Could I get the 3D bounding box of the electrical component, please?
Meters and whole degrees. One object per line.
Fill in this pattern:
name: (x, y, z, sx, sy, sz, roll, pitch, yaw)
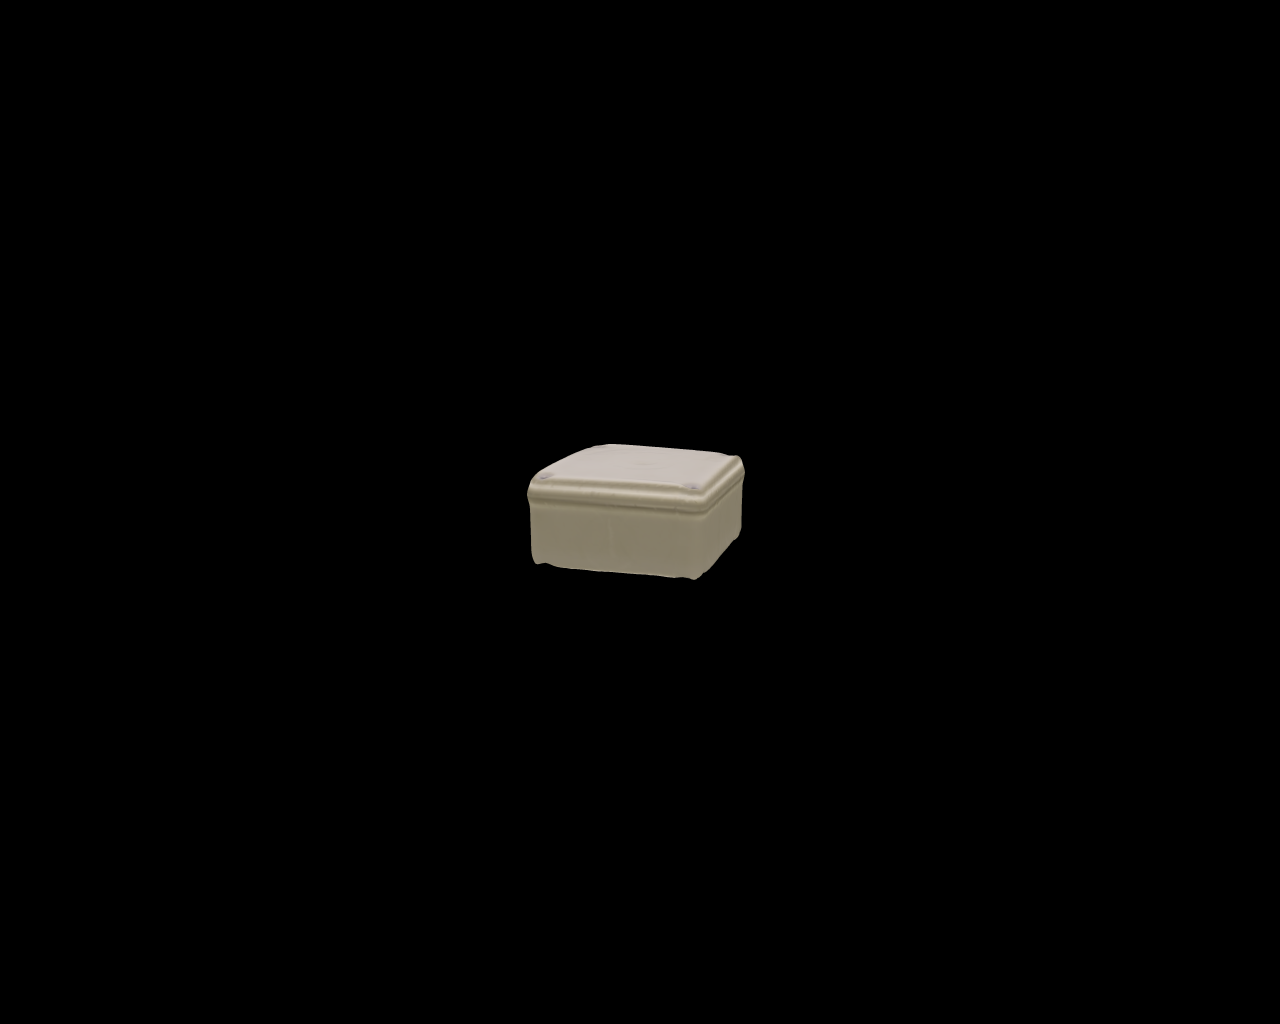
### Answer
electrical component: (0.001, -0.003, 0.650, 0.109, 0.056, 0.109, 5, 16, 18)
